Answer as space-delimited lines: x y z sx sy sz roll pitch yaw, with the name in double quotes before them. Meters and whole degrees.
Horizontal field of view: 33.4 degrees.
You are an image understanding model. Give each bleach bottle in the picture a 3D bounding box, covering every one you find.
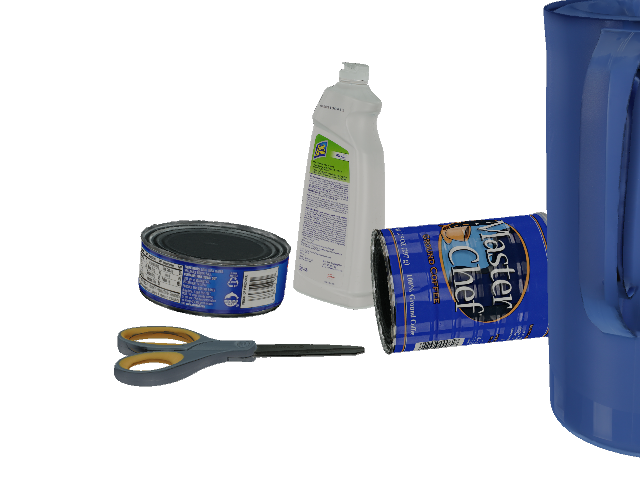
"bleach bottle" 0.030 -0.061 1.134 0.103 0.251 0.067 16 16 36

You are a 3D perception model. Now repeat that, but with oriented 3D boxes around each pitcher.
"pitcher" 0.178 -0.008 0.569 0.149 0.243 0.145 -5 18 -12

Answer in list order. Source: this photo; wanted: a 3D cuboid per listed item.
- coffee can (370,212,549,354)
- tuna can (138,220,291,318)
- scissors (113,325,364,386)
"coffee can" 0.117 0.035 0.865 0.140 0.103 0.103 -6 0 -4
"tuna can" -0.061 0.015 0.613 0.086 0.034 0.086 7 15 -2
"scissors" -0.074 0.095 0.841 0.202 0.016 0.096 5 22 16
